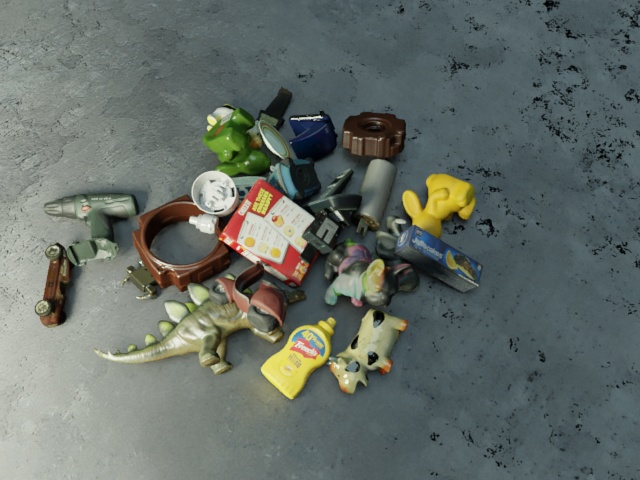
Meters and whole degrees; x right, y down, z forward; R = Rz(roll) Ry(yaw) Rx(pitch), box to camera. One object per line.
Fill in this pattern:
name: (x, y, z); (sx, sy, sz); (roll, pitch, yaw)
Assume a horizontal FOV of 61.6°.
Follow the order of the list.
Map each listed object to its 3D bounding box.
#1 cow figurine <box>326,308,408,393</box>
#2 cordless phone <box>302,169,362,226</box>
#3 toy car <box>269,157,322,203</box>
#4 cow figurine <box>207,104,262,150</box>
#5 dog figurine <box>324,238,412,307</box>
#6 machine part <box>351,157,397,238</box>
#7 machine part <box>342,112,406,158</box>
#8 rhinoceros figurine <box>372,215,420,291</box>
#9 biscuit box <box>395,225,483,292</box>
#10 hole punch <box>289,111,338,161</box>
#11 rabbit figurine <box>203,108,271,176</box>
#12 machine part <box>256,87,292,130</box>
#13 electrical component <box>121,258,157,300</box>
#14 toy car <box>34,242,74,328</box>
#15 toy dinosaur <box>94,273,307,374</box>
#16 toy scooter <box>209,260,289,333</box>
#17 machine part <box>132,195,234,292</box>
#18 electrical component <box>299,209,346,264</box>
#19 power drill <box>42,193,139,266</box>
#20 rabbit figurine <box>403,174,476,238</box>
cow figurine: (0.098, 0.240, 1.167); (0.127, 0.085, 0.195); (25, 70, 6)
cordless phone: (0.055, -0.116, 1.315); (0.088, 0.147, 0.184); (47, 58, -20)
toy car: (-0.074, -0.147, 1.340); (0.103, 0.161, 0.109); (-15, 97, 33)
cow figurine: (-0.213, -0.303, 1.447); (0.167, 0.068, 0.098); (28, 58, 12)
dog figurine: (0.104, 0.063, 1.171); (0.108, 0.219, 0.191); (14, 63, -25)
machine part: (0.136, -0.113, 1.340); (0.079, 0.079, 0.243); (16, 65, 9)
machine part: (0.141, -0.277, 1.394); (0.179, 0.056, 0.179); (-1, 37, 1)
rhinoceros figurine: (0.183, 0.031, 1.270); (0.112, 0.073, 0.190); (-10, 66, -4)
biscuit box: (0.272, 0.044, 1.227); (0.202, 0.063, 0.059); (29, 62, -13)
hole punch: (-0.018, -0.260, 1.388); (0.116, 0.142, 0.092); (-3, 62, 15)
rabbit figurine: (-0.206, -0.217, 1.365); (0.159, 0.170, 0.121); (-25, 40, 29)
machine part: (-0.121, -0.360, 1.485); (0.084, 0.039, 0.139); (19, 67, 12)
electrical component: (-0.419, 0.095, 1.271); (0.102, 0.045, 0.078); (34, 41, 13)
toy car: (-0.608, 0.103, 1.245); (0.053, 0.089, 0.202); (-3, 63, 0)
toy dinosaur: (-0.248, 0.193, 1.190); (0.471, 0.105, 0.199); (-22, 58, -19)
toy scooter: (-0.135, 0.110, 1.153); (0.184, 0.075, 0.135); (26, 53, 20)
machine part: (-0.321, 0.004, 1.270); (0.201, 0.087, 0.202); (-30, 65, -23)
electrical component: (-0.003, -0.004, 1.230); (0.075, 0.048, 0.119); (41, 62, -11)
power drill: (-0.561, -0.034, 1.300); (0.232, 0.085, 0.207); (-9, 40, -9)
rabbit figurine: (0.277, -0.072, 1.302); (0.162, 0.121, 0.173); (28, 87, 16)
